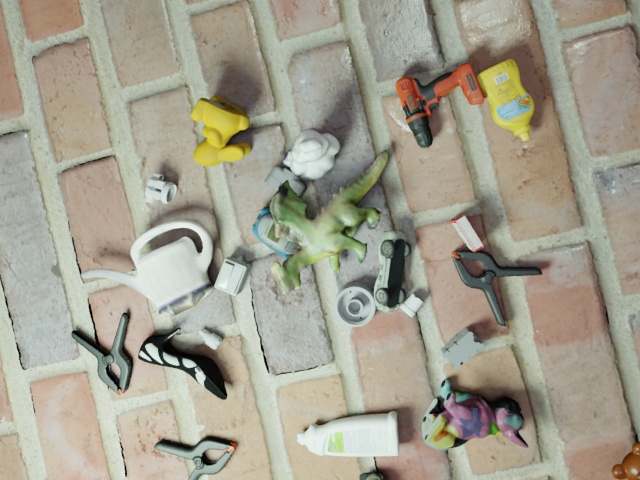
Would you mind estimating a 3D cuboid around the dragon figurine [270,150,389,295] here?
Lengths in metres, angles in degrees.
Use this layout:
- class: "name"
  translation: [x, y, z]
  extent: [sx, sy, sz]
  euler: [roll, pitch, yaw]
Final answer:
- class: "dragon figurine"
  translation: [0.004, -0.061, 1.211]
  extent: [0.241, 0.122, 0.413]
  euler: [22, 81, -22]

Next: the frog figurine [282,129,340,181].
- class: "frog figurine"
  translation: [-0.011, -0.206, 1.226]
  extent: [0.138, 0.159, 0.122]
  euler: [-29, 101, -16]

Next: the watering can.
- class: "watering can"
  translation: [-0.415, 0.091, 1.307]
  extent: [0.347, 0.104, 0.224]
  euler: [-26, 89, 5]
